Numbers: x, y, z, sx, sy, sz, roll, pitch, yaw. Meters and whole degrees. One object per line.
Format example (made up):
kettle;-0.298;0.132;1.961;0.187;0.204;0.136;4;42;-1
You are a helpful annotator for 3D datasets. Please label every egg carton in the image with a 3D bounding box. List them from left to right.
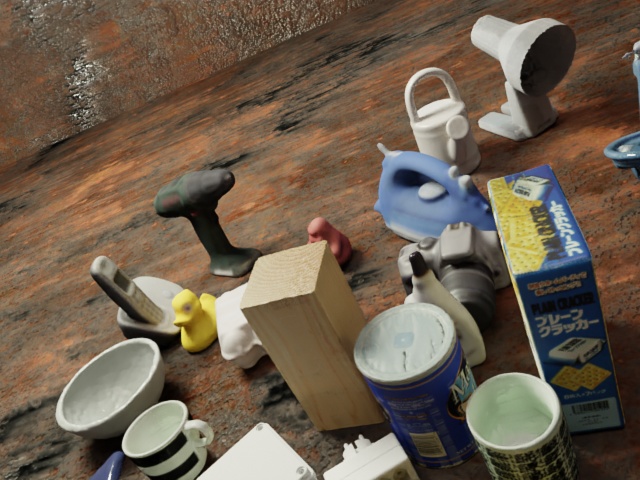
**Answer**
egg carton;-0.102;0.121;0.865;0.107;0.069;0.150;-27;30;-1

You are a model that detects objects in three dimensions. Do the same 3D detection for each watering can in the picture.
watering can;0.215;-0.208;1.006;0.101;0.194;0.172;-37;32;-18

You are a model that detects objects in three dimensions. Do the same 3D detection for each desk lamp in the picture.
desk lamp;0.348;-0.288;1.008;0.118;0.214;0.202;-32;30;-9

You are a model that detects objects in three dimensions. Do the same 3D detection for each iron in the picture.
iron;0.181;-0.074;0.877;0.119;0.142;0.257;-38;32;-19

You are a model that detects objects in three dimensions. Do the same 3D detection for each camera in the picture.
camera;0.169;0.051;0.733;0.143;0.101;0.137;-13;33;22

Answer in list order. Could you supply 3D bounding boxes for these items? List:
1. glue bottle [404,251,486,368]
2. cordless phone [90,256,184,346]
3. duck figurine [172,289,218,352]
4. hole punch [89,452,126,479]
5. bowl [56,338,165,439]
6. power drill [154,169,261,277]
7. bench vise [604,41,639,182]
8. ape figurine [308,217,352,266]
glue bottle;0.130;0.081;0.643;0.078;0.173;0.037;-24;30;5
cordless phone;-0.309;0.083;0.969;0.094;0.185;0.147;-24;30;5
duck figurine;-0.205;0.118;0.933;0.077;0.086;0.104;-12;33;23
hole punch;-0.251;0.317;0.654;0.101;0.091;0.108;-24;30;4
bowl;-0.291;0.229;0.839;0.167;0.075;0.167;-19;31;12
power drill;-0.196;-0.035;1.040;0.228;0.209;0.076;1;40;39
bench vise;0.421;-0.119;0.683;0.121;0.220;0.207;-22;30;7
ape figurine;0.009;0.003;0.940;0.076;0.092;0.077;-32;30;-9
